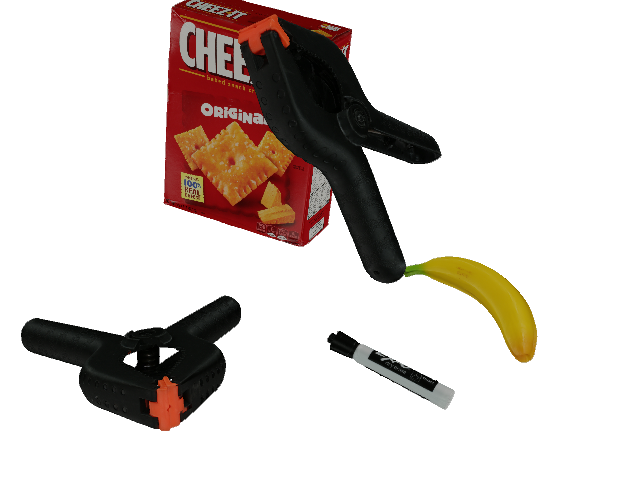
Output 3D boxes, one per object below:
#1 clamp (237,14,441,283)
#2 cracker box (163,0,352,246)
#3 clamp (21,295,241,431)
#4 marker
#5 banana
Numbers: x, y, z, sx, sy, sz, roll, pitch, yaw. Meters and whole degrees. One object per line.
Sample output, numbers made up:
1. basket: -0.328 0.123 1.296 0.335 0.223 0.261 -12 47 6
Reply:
1. clamp: 0.012 -0.057 0.634 0.039 0.120 0.171 -25 -48 35
2. cracker box: -0.067 -0.116 1.043 0.164 0.214 0.072 18 33 19
3. clamp: -0.109 0.078 0.732 0.164 0.036 0.210 -9 13 -21
4. marker: 0.060 0.112 0.935 0.121 0.020 0.020 26 8 18
5. banana: 0.172 0.063 1.119 0.069 0.037 0.198 -38 40 -13
